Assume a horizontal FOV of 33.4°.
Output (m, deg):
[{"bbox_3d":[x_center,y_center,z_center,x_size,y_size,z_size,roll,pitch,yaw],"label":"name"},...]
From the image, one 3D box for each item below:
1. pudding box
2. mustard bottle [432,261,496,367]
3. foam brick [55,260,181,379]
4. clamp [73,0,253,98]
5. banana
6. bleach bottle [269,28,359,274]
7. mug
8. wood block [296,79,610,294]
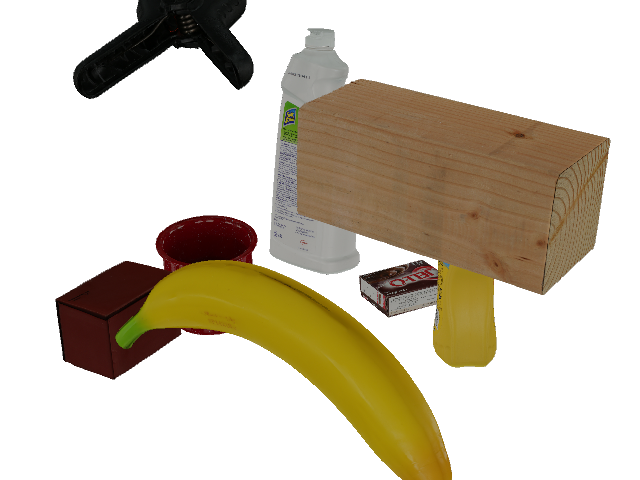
[{"bbox_3d":[0.127,0.070,1.580,0.113,0.039,0.090,-16,23,-20],"label":"pudding box"},{"bbox_3d":[0.132,0.011,0.965,0.058,0.192,0.096,0,17,4],"label":"mustard bottle"},{"bbox_3d":[-0.146,0.056,0.780,0.053,0.051,0.078,14,29,31],"label":"foam brick"},{"bbox_3d":[-0.086,-0.150,0.743,0.120,0.039,0.171,8,45,13],"label":"clamp"},{"bbox_3d":[-0.015,0.055,0.531,0.198,0.070,0.037,22,20,27],"label":"banana"},{"bbox_3d":[-0.001,-0.097,1.140,0.103,0.251,0.067,17,21,37],"label":"bleach bottle"},{"bbox_3d":[-0.097,0.039,0.985,0.093,0.081,0.117,-18,35,-27],"label":"mug"},{"bbox_3d":[0.091,-0.046,0.779,0.206,0.090,0.090,19,32,31],"label":"wood block"}]
